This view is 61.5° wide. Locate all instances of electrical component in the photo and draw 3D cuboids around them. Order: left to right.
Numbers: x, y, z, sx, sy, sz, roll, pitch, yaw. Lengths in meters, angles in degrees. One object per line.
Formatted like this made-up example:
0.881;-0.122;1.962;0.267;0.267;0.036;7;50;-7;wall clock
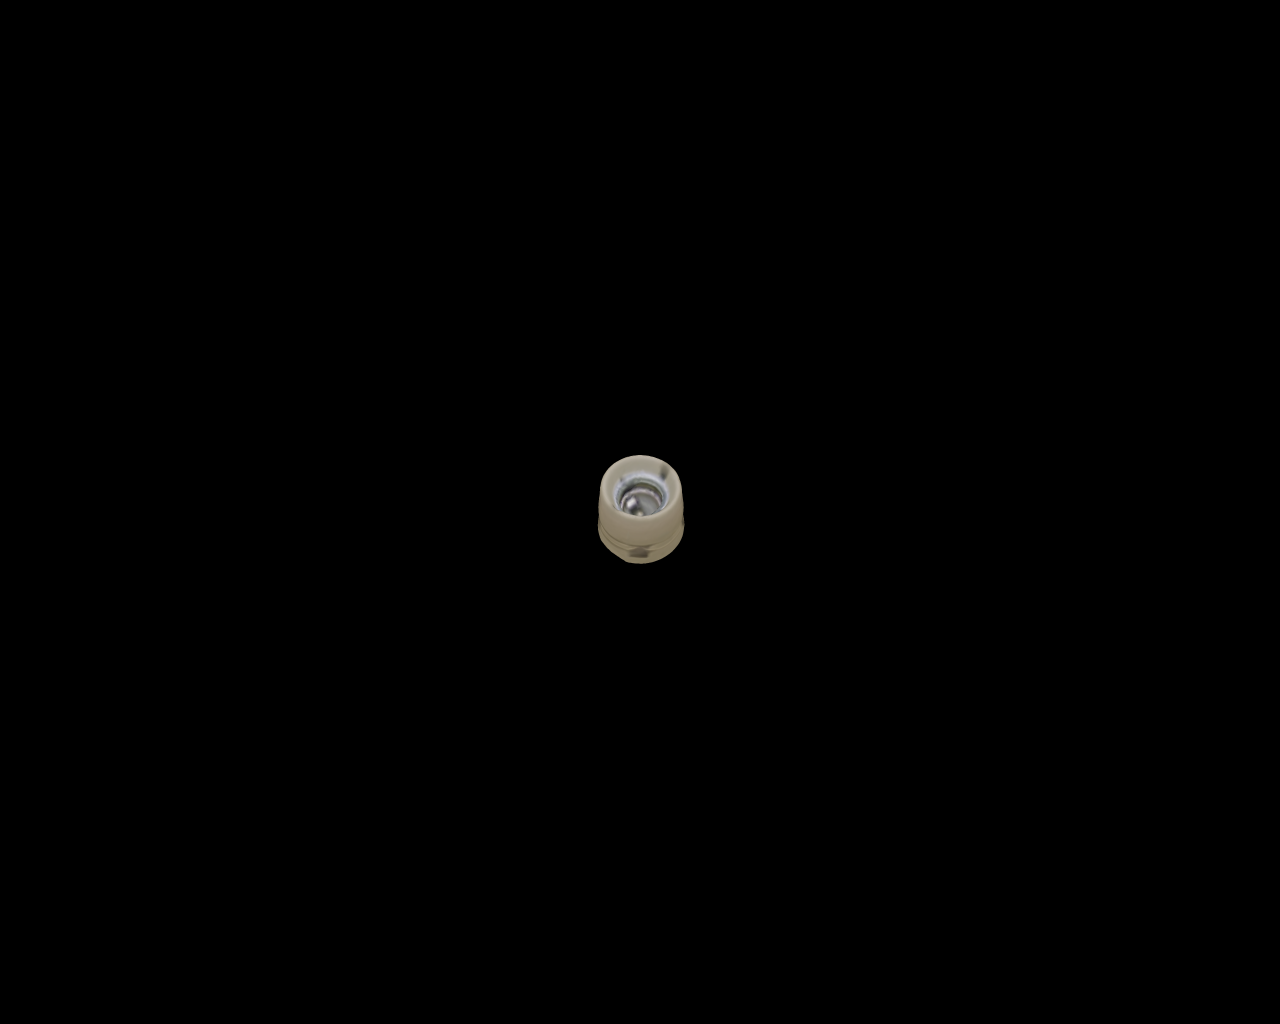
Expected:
0.001;-0.003;0.650;0.055;0.055;0.047;0;-34;0;electrical component
